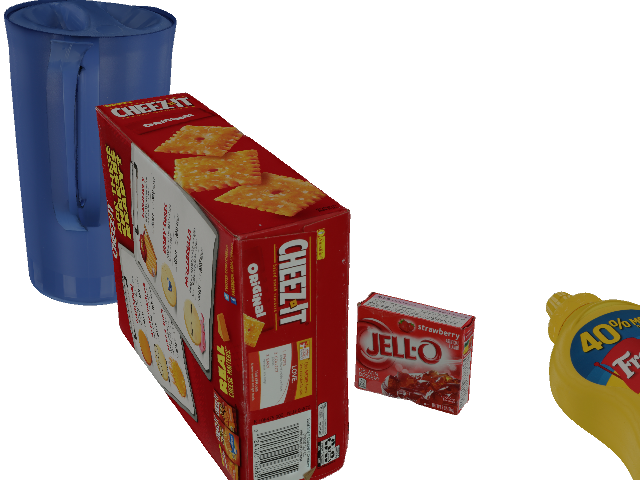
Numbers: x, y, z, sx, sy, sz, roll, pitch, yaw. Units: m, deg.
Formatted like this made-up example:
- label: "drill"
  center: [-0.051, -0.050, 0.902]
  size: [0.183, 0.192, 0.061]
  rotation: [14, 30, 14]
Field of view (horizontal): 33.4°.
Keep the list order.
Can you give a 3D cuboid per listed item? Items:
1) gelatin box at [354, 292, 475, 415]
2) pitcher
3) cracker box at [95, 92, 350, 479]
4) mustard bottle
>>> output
- label: "gelatin box"
  center: [0.070, 0.086, 0.815]
  size: [0.089, 0.073, 0.030]
  rotation: [12, 24, 26]
- label: "pitcher"
  center: [-0.190, -0.069, 0.877]
  size: [0.145, 0.243, 0.148]
  rotation: [25, 31, 38]
- label: "cracker box"
  center: [-0.061, 0.022, 0.627]
  size: [0.072, 0.164, 0.214]
  rotation: [-13, 29, -25]
- label: "mustard bottle"
  center: [0.190, 0.085, 0.621]
  size: [0.096, 0.058, 0.192]
  rotation: [-17, 33, -15]
